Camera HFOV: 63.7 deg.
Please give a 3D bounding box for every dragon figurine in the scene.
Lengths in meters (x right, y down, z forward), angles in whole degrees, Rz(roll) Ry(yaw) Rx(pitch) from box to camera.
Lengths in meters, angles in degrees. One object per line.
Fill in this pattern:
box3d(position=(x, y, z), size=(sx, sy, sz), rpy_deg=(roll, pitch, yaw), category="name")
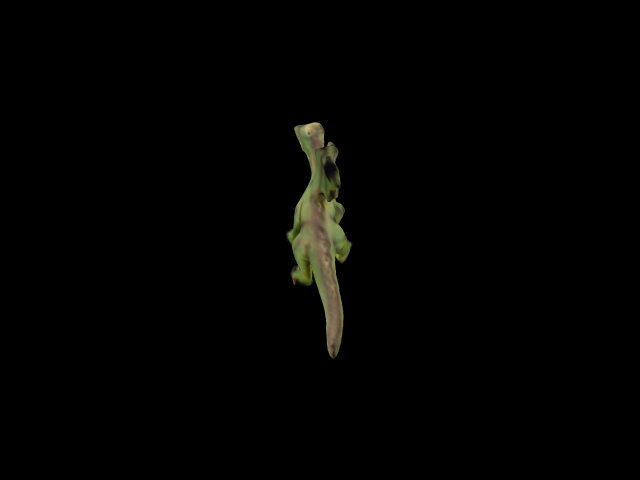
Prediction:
box3d(position=(0.003, -0.043, 0.850), size=(0.122, 0.420, 0.237), rpy_deg=(-7, -42, -6), category="dragon figurine")
